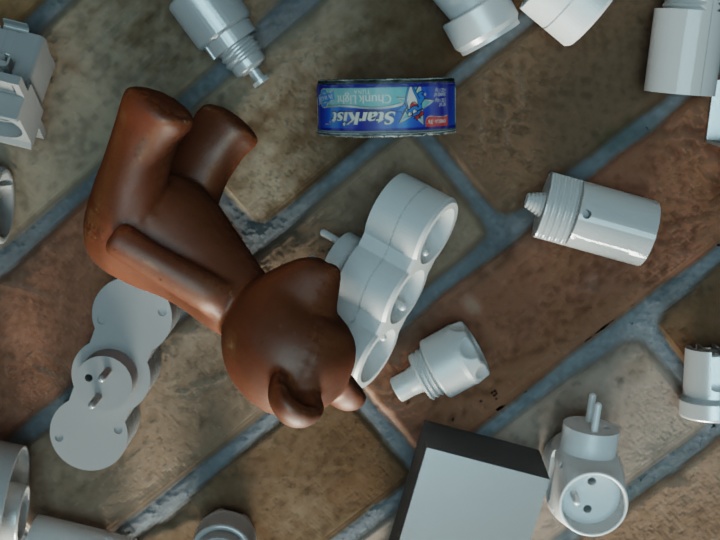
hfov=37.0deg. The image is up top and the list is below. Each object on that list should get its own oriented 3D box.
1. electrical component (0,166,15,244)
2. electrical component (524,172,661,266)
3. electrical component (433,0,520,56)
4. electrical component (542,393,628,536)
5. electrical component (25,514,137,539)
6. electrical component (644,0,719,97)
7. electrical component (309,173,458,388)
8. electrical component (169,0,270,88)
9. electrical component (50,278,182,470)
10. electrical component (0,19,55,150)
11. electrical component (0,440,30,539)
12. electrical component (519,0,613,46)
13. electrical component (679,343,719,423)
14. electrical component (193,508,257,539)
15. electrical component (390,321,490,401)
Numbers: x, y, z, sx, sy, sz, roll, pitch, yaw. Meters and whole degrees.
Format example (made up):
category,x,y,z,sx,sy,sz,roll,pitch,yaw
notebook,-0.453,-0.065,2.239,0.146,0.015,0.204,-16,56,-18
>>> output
category,x,y,z,sx,sy,sz,roll,pitch,yaw
electrical component,-0.251,-0.043,0.690,0.047,0.055,0.055,4,102,-3
electrical component,0.145,-0.034,0.687,0.081,0.043,0.043,15,102,-2
electrical component,0.067,-0.165,0.660,0.045,0.045,0.055,-30,100,7
electrical component,0.148,0.121,0.703,0.043,0.077,0.079,6,102,0
electrical component,-0.189,0.200,0.745,0.081,0.043,0.043,14,102,-2
electrical component,0.202,-0.149,0.661,0.043,0.043,0.081,4,102,0
electrical component,0.000,0.000,0.695,0.074,0.052,0.138,30,102,20
electrical component,-0.084,-0.148,0.669,0.040,0.040,0.078,-35,99,8
electrical component,-0.162,0.069,0.701,0.052,0.073,0.138,22,102,-3
electrical component,-0.257,-0.125,0.663,0.121,0.078,0.063,13,73,-1
electrical component,-0.255,0.158,0.713,0.064,0.099,0.099,7,102,-7
electrical component,0.142,-0.211,0.644,0.074,0.052,0.138,38,101,-7
electrical component,0.232,0.074,0.711,0.040,0.040,0.046,-1,96,2
electrical component,-0.094,0.192,0.732,0.043,0.062,0.043,0,102,1
electrical component,0.051,0.065,0.711,0.062,0.043,0.043,-29,100,9
